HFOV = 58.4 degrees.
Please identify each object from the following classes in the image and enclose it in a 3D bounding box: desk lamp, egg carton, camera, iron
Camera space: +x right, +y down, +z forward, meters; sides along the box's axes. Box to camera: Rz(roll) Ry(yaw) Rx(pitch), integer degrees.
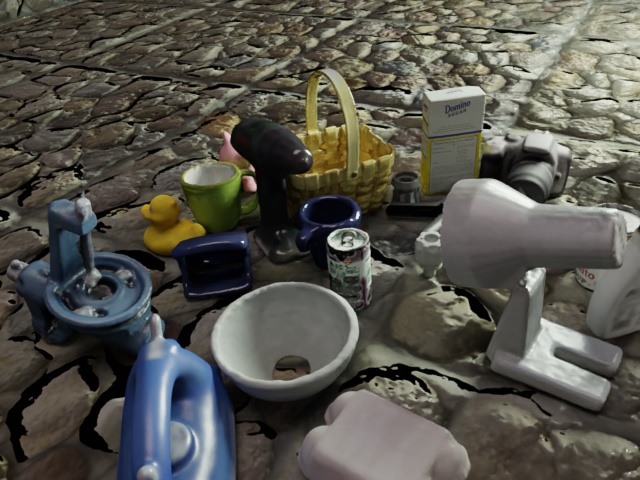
[{"bbox_3d":[0.233,0.045,0.622,0.202,0.214,0.118,19,42,30],"label":"desk lamp"},{"bbox_3d":[0.057,0.208,0.537,0.149,0.069,0.107,19,41,29],"label":"egg carton"},{"bbox_3d":[0.329,-0.115,0.935,0.142,0.101,0.137,12,39,23],"label":"camera"},{"bbox_3d":[-0.140,0.194,0.518,0.118,0.142,0.258,-9,35,-6],"label":"iron"}]

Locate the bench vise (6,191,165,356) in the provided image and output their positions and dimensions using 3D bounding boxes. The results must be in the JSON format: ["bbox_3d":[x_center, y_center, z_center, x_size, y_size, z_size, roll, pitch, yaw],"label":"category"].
[{"bbox_3d":[-0.302,0.044,0.680,0.207,0.220,0.121,-1,35,6],"label":"bench vise"}]

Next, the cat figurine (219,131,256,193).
[{"bbox_3d":[-0.150,-0.145,1.018,0.067,0.118,0.127,-9,35,-6],"label":"cat figurine"}]

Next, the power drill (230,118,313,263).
[{"bbox_3d":[-0.062,-0.077,0.833,0.076,0.209,0.228,-20,38,-21],"label":"power drill"}]

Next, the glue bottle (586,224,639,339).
[{"bbox_3d":[0.358,0.036,0.655,0.078,0.173,0.037,-12,36,-10],"label":"glue bottle"}]

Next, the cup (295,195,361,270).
[{"bbox_3d":[0.007,0.003,0.811,0.091,0.095,0.118,18,41,29],"label":"cup"}]

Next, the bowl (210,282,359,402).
[{"bbox_3d":[-0.037,0.127,0.658,0.167,0.075,0.167,-3,35,2],"label":"bowl"}]

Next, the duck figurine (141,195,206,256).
[{"bbox_3d":[-0.232,-0.029,0.891,0.104,0.086,0.077,8,37,17],"label":"duck figurine"}]

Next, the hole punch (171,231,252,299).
[{"bbox_3d":[-0.153,0.019,0.811,0.108,0.091,0.101,-9,35,-6],"label":"hole punch"}]
